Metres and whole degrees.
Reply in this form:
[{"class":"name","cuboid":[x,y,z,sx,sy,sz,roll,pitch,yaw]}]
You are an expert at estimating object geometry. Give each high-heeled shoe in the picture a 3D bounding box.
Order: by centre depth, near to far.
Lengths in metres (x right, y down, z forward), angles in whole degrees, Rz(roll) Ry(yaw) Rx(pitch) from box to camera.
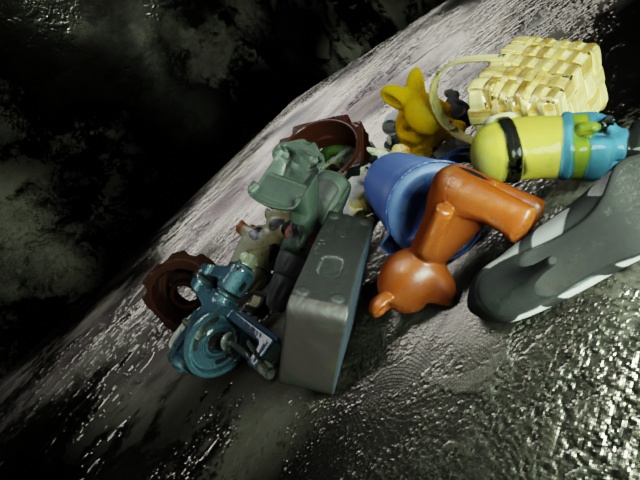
[{"class":"high-heeled shoe","cuboid":[0.259,0.003,0.533,0.249,0.086,0.145,-27,-17,-17]}]

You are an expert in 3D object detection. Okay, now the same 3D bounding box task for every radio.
[{"class":"radio","cuboid":[0.014,0.068,0.690,0.073,0.131,0.230,11,35,7]}]

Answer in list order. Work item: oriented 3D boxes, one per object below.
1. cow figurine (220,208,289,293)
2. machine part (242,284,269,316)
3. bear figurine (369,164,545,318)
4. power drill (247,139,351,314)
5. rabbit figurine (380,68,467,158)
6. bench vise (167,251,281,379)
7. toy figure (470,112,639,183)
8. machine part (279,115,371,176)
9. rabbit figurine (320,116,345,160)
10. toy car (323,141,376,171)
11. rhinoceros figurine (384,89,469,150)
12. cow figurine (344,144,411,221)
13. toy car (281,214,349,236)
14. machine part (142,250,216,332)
[{"class":"cow figurine","cuboid":[-0.105,0.012,1.053,0.195,0.127,0.085,-63,-21,0]},{"class":"machine part","cuboid":[-0.085,0.086,0.998,0.139,0.039,0.084,-48,12,-20]},{"class":"bear figurine","cuboid":[0.147,0.018,0.613,0.120,0.132,0.195,-11,-53,-62]},{"class":"power drill","cuboid":[-0.031,-0.024,0.757,0.086,0.207,0.232,20,68,26]},{"class":"rabbit figurine","cuboid":[0.189,-0.226,0.967,0.122,0.162,0.173,-28,0,11]},{"class":"bench vise","cuboid":[-0.132,0.132,0.839,0.241,0.128,0.223,24,68,46]},{"class":"toy figure","cuboid":[0.267,-0.106,0.617,0.180,0.082,0.089,6,27,20]},{"class":"machine part","cuboid":[0.008,-0.169,1.167,0.201,0.087,0.201,-9,56,16]},{"class":"rabbit figurine","cuboid":[0.023,-0.210,1.343,0.170,0.159,0.121,-49,24,20]},{"class":"toy car","cuboid":[0.047,-0.167,1.274,0.202,0.073,0.056,-32,16,21]},{"class":"rhinoceros figurine","cuboid":[0.221,-0.227,1.104,0.190,0.073,0.112,-27,33,28]},{"class":"cow figurine","cuboid":[0.088,-0.108,0.955,0.098,0.068,0.167,42,101,36]},{"class":"toy car","cuboid":[-0.002,-0.003,0.933,0.109,0.103,0.161,-36,-11,-18]},{"class":"machine part","cuboid":[-0.269,0.106,1.095,0.179,0.179,0.056,-32,17,20]}]
